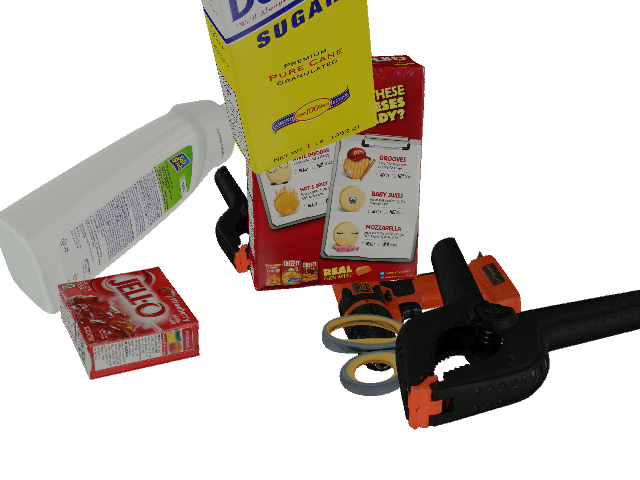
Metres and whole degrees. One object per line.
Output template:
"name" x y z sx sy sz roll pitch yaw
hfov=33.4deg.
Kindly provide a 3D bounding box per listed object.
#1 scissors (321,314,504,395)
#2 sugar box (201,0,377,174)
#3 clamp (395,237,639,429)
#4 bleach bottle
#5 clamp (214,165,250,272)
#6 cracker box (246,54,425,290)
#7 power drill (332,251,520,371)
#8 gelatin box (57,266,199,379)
"scissors" 0.100 0.095 0.879 0.202 0.016 0.096 4 39 5
"sugar box" -0.018 -0.126 0.643 0.093 0.048 0.176 -24 -35 -11
"clamp" 0.102 0.055 0.684 0.165 0.036 0.209 19 31 35
"bleach bottle" -0.161 -0.046 0.942 0.068 0.102 0.250 37 58 27
"clamp" -0.064 -0.030 1.206 0.120 0.039 0.171 -7 42 4
"cracker box" 0.011 -0.065 1.028 0.164 0.214 0.072 -4 21 -10
"power drill" 0.113 0.072 1.139 0.187 0.057 0.184 -4 29 -9
"gelatin box" -0.128 0.052 0.707 0.073 0.030 0.089 -10 28 -22
